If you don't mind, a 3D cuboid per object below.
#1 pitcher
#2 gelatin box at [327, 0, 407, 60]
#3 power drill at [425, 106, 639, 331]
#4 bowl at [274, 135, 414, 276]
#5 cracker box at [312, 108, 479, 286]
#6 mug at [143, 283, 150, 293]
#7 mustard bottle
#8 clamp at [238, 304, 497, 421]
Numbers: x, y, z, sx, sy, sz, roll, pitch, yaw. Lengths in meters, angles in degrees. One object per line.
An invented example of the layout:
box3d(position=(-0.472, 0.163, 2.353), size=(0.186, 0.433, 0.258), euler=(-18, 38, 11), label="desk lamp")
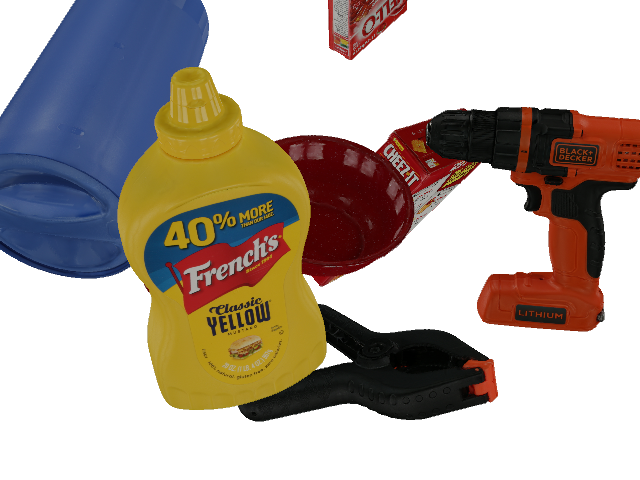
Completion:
box3d(position=(-0.156, -0.096, 0.815), size=(0.145, 0.242, 0.149), euler=(-5, -42, 24), label="pitcher")
box3d(position=(0.044, -0.217, 0.957), size=(0.030, 0.089, 0.073), euler=(33, -30, 23), label="gelatin box")
box3d(position=(0.174, -0.019, 0.882), size=(0.184, 0.188, 0.057), euler=(5, 29, 8), label="power drill")
box3d(position=(0.000, -0.021, 0.952), size=(0.162, 0.162, 0.055), euler=(0, -43, -10), label="bowl")
box3d(position=(0.083, -0.052, 1.247), size=(0.163, 0.072, 0.214), euler=(-25, -18, -51), label="cracker box")
box3d(position=(-0.170, 0.008, 1.192), size=(0.117, 0.081, 0.093), euler=(25, 44, 34), label="mug")
box3d(position=(-0.051, -0.001, 0.543), size=(0.096, 0.191, 0.058), euler=(-14, 39, -10), label="mustard bottle")
box3d(position=(0.030, 0.092, 0.719), size=(0.172, 0.039, 0.120), euler=(6, 40, 37), label="clamp")
